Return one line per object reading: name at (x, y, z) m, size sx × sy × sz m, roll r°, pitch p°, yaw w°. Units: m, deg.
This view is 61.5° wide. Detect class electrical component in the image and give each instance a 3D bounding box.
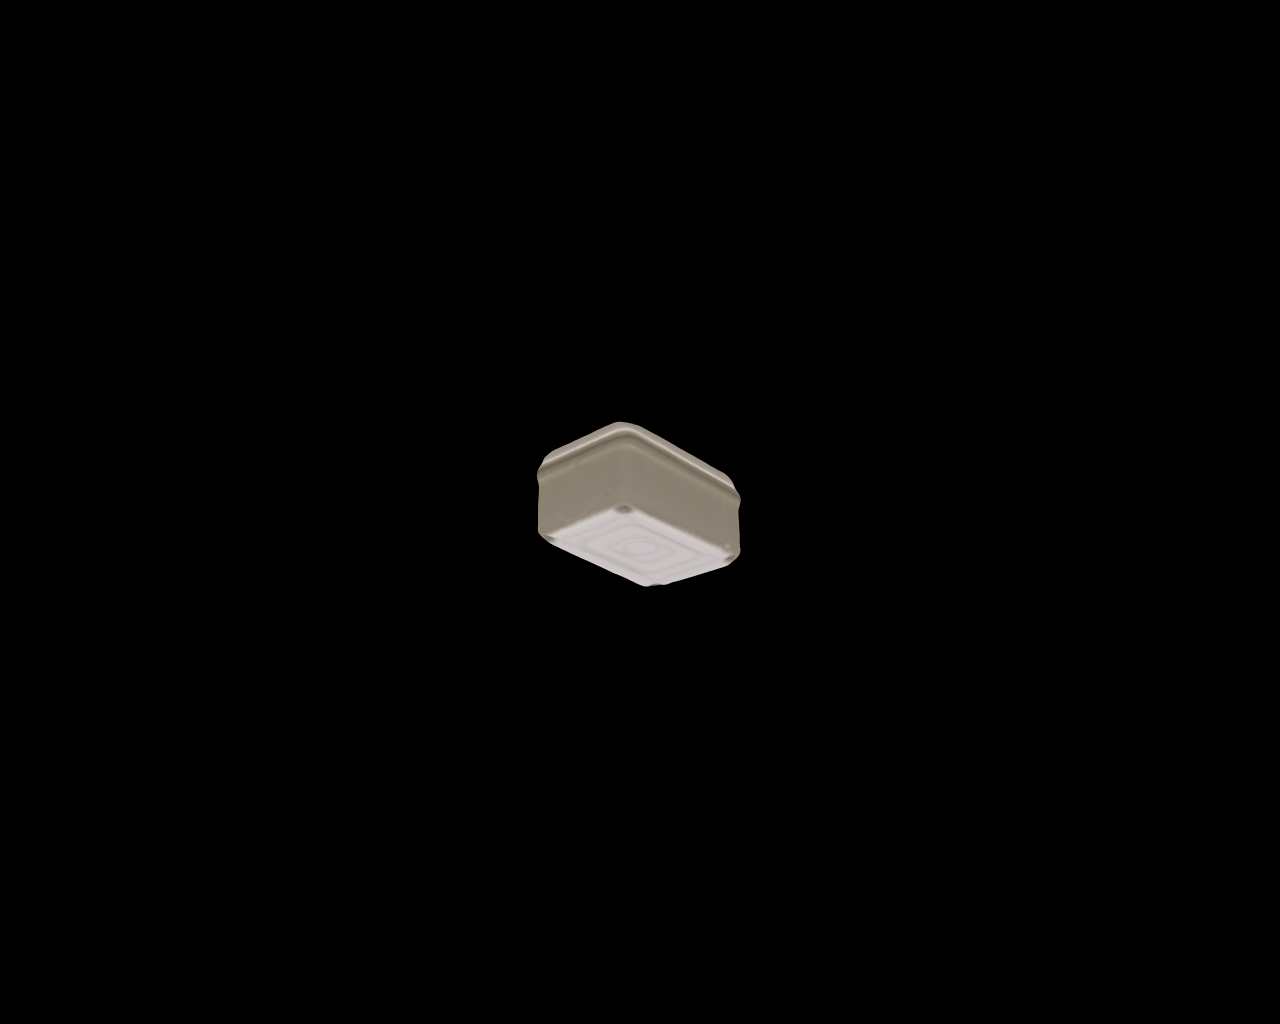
electrical component at (0.001, -0.003, 0.650) m, size 0.078 × 0.057 × 0.113 m, roll -21°, pitch -33°, yaw 36°
